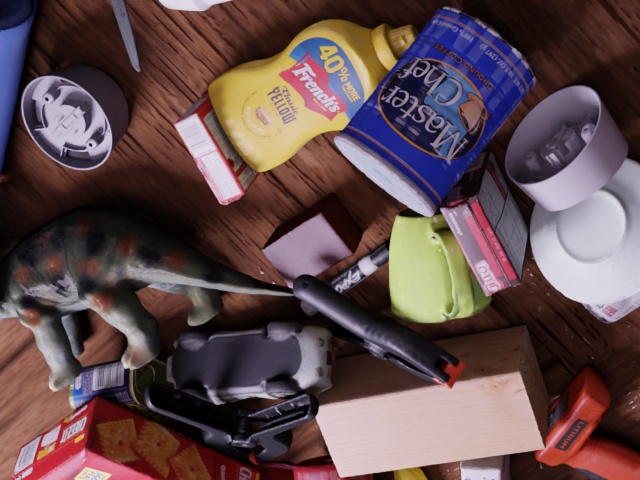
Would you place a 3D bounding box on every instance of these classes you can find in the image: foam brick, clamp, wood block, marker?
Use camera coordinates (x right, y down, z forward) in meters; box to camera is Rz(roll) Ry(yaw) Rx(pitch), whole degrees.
[{"bbox_3d":[-0.007,0.001,1.018,0.078,0.051,0.053,-31,103,27],"label":"foam brick"},{"bbox_3d":[0.051,0.085,0.986,0.172,0.039,0.120,20,168,38],"label":"clamp"},{"bbox_3d":[0.109,0.158,1.043,0.206,0.090,0.091,-13,112,20],"label":"wood block"},{"bbox_3d":[-0.068,0.187,1.071,0.165,0.036,0.210,1,154,12],"label":"clamp"},{"bbox_3d":[0.030,0.037,1.044,0.121,0.020,0.020,-37,102,27],"label":"marker"}]

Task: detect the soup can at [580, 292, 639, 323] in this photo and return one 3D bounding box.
[{"bbox_3d":[0.277,0.019,0.940,0.068,0.068,0.102,44,119,-9],"label":"soup can"}]

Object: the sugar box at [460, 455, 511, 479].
[{"bbox_3d":[0.171,0.275,1.083,0.048,0.093,0.176,-3,114,16],"label":"sugar box"}]

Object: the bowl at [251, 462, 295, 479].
[{"bbox_3d":[-0.044,0.329,1.190,0.162,0.055,0.162,6,117,12],"label":"bowl"}]

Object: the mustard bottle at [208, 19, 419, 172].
[{"bbox_3d":[0.002,-0.139,0.941,0.192,0.058,0.096,-24,102,24],"label":"mustard bottle"}]

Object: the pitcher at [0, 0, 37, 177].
[{"bbox_3d":[-0.347,-0.125,0.985,0.145,0.148,0.243,43,133,27],"label":"pitcher"}]

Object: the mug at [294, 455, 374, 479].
[{"bbox_3d":[0.020,0.268,1.103,0.093,0.117,0.081,-7,86,-14],"label":"mug"}]

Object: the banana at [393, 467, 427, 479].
[{"bbox_3d":[0.078,0.311,1.161,0.070,0.037,0.198,28,120,21],"label":"banana"}]

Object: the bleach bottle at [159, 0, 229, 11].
[{"bbox_3d":[-0.058,-0.261,0.895,0.251,0.068,0.102,-13,110,23],"label":"bleach bottle"}]

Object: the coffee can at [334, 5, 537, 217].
[{"bbox_3d":[0.094,-0.105,0.874,0.103,0.103,0.140,39,88,-6],"label":"coffee can"}]

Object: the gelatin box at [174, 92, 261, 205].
[{"bbox_3d":[-0.091,-0.087,0.984,0.030,0.073,0.089,-21,109,24],"label":"gelatin box"}]

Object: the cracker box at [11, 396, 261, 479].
[{"bbox_3d":[-0.197,0.263,1.136,0.213,0.072,0.164,32,133,-27],"label":"cracker box"}]

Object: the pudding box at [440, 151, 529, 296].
[{"bbox_3d":[0.146,-0.017,0.931,0.039,0.113,0.090,-21,108,25],"label":"pudding box"}]

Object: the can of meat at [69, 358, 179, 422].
[{"bbox_3d":[-0.202,0.161,1.128,0.084,0.057,0.102,-13,153,23],"label":"can of meat"}]

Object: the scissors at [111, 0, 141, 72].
[{"bbox_3d":[-0.204,-0.246,0.936,0.096,0.016,0.202,1,98,26],"label":"scissors"}]

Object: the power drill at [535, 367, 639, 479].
[{"bbox_3d":[0.317,0.200,1.025,0.187,0.057,0.185,30,120,-1],"label":"power drill"}]
